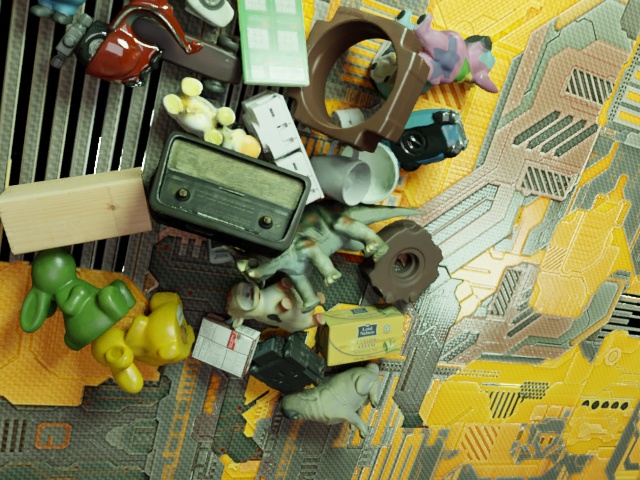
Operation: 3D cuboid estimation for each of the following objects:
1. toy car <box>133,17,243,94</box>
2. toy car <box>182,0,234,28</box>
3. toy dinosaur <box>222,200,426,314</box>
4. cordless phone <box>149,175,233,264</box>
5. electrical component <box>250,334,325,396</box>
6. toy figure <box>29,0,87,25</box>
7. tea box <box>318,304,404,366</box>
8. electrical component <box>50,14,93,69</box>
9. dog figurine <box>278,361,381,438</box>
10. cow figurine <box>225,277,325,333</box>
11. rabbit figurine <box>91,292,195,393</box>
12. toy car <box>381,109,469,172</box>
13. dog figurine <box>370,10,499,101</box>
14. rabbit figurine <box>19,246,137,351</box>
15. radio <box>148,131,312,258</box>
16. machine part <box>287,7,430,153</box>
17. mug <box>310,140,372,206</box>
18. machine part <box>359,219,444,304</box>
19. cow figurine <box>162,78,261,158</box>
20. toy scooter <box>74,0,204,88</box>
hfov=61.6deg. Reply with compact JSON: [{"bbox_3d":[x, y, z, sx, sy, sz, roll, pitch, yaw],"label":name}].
[{"bbox_3d":[-0.219,-0.300,0.844,0.202,0.053,0.089,15,109,-20],"label":"toy car"},{"bbox_3d":[-0.218,-0.390,0.797,0.201,0.074,0.056,31,97,-27],"label":"toy car"},{"bbox_3d":[0.003,-0.008,0.992,0.405,0.192,0.131,-33,164,-33],"label":"toy dinosaur"},{"bbox_3d":[-0.216,-0.039,0.933,0.147,0.089,0.184,-7,117,-17],"label":"cordless phone"},{"bbox_3d":[-0.073,0.248,1.083,0.115,0.058,0.134,-32,122,26],"label":"electrical component"},{"bbox_3d":[-0.351,-0.395,0.745,0.082,0.089,0.180,12,114,-29],"label":"toy figure"},{"bbox_3d":[0.086,0.198,1.141,0.170,0.068,0.098,-6,112,-17],"label":"tea box"},{"bbox_3d":[-0.366,-0.290,0.788,0.021,0.063,0.094,36,96,-28],"label":"electrical component"},{"bbox_3d":[0.021,0.321,1.157,0.190,0.121,0.172,23,67,-9],"label":"dog figurine"},{"bbox_3d":[-0.096,0.126,1.030,0.127,0.085,0.194,-31,140,33],"label":"cow figurine"},{"bbox_3d":[-0.324,0.191,0.957,0.173,0.162,0.121,-7,126,1],"label":"rabbit figurine"},{"bbox_3d":[0.201,-0.201,1.004,0.103,0.162,0.109,-50,121,-47],"label":"toy car"},{"bbox_3d":[0.219,-0.306,0.975,0.219,0.109,0.191,24,100,-29],"label":"dog figurine"},{"bbox_3d":[-0.422,0.090,0.907,0.159,0.121,0.170,-36,99,4],"label":"rabbit figurine"},{"bbox_3d":[-0.140,-0.064,0.828,0.230,0.073,0.131,18,74,-8],"label":"radio"},{"bbox_3d":[0.061,-0.259,0.881,0.087,0.202,0.201,5,112,-59],"label":"machine part"},{"bbox_3d":[0.028,-0.127,0.966,0.081,0.107,0.109,-25,128,-42],"label":"mug"},{"bbox_3d":[0.172,0.048,1.120,0.179,0.056,0.179,-7,111,-18],"label":"machine part"},{"bbox_3d":[-0.175,-0.182,0.873,0.167,0.098,0.068,40,81,-19],"label":"cow figurine"},{"bbox_3d":[-0.251,-0.288,0.774,0.135,0.075,0.184,36,103,-29],"label":"toy scooter"}]
